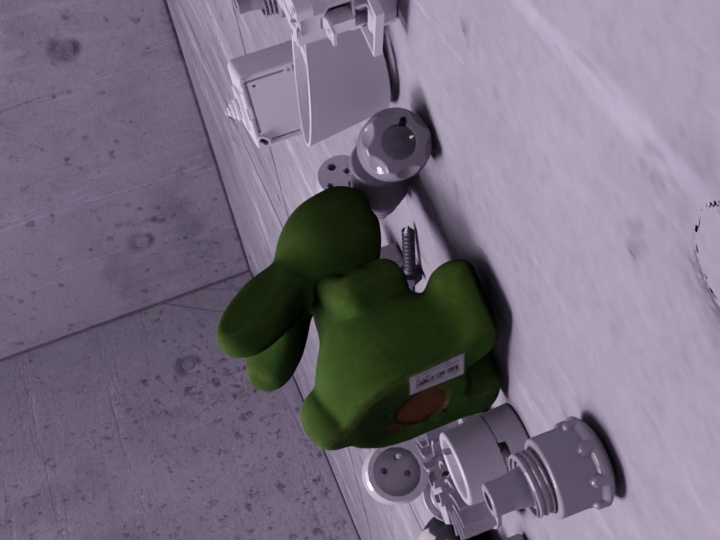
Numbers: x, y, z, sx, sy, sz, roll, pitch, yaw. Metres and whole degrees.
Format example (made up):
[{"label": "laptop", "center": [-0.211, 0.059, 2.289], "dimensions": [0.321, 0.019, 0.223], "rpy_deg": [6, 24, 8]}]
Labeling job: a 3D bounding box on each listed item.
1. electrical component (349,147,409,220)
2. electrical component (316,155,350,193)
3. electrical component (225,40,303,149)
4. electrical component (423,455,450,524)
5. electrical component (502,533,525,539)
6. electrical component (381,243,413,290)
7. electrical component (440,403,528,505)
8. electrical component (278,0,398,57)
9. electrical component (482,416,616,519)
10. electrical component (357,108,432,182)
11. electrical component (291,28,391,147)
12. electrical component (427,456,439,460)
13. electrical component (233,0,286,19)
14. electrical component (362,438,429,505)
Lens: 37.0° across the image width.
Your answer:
[{"label": "electrical component", "center": [0.014, -0.059, 0.745], "dimensions": [0.078, 0.040, 0.040], "rpy_deg": [86, 162, -63]}, {"label": "electrical component", "center": [-0.014, -0.064, 0.903], "dimensions": [0.055, 0.045, 0.045], "rpy_deg": [85, 163, -61]}, {"label": "electrical component", "center": [-0.063, -0.142, 0.854], "dimensions": [0.061, 0.096, 0.061], "rpy_deg": [-122, 15, -58]}, {"label": "electrical component", "center": [0.079, 0.183, 0.887], "dimensions": [0.055, 0.048, 0.066], "rpy_deg": [123, 127, -71]}, {"label": "electrical component", "center": [0.109, 0.250, 0.785], "dimensions": [0.061, 0.062, 0.096], "rpy_deg": [83, 165, -59]}, {"label": "electrical component", "center": [0.000, 0.000, 0.890], "dimensions": [0.047, 0.066, 0.076], "rpy_deg": [83, 165, -59]}, {"label": "electrical component", "center": [0.083, 0.121, 0.697], "dimensions": [0.055, 0.047, 0.055], "rpy_deg": [160, 90, -82]}, {"label": "electrical component", "center": [-0.016, -0.161, 0.611], "dimensions": [0.042, 0.064, 0.081], "rpy_deg": [93, 156, -68]}, {"label": "electrical component", "center": [0.092, 0.104, 0.536], "dimensions": [0.048, 0.062, 0.048], "rpy_deg": [160, 90, -82]}, {"label": "electrical component", "center": [0.019, -0.075, 0.660], "dimensions": [0.062, 0.043, 0.043], "rpy_deg": [-178, 68, -83]}, {"label": "electrical component", "center": [-0.020, -0.137, 0.697], "dimensions": [0.099, 0.064, 0.099], "rpy_deg": [160, 90, -82]}, {"label": "electrical component", "center": [0.059, 0.168, 0.973], "dimensions": [0.065, 0.047, 0.076], "rpy_deg": [131, 117, -81]}, {"label": "electrical component", "center": [-0.067, -0.214, 0.828], "dimensions": [0.048, 0.062, 0.048], "rpy_deg": [160, 90, -82]}, {"label": "electrical component", "center": [0.031, 0.126, 0.901], "dimensions": [0.073, 0.052, 0.138], "rpy_deg": [106, 170, -76]}]
